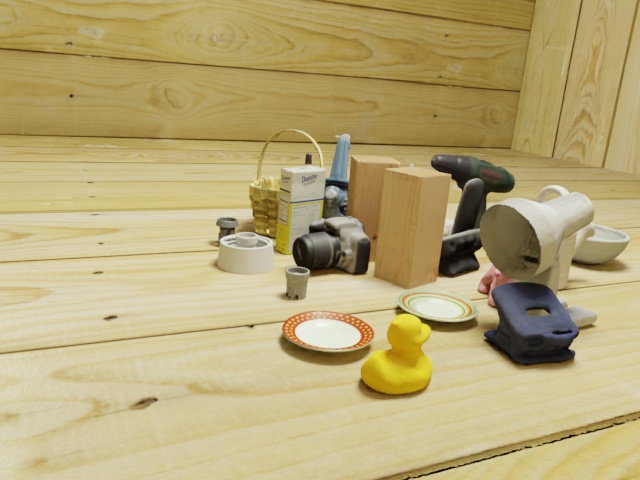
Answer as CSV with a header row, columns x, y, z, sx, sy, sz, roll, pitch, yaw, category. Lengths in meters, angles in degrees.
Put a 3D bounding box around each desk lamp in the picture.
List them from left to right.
x,y,z,sx,sy,sz,roll,pitch,yaw,category
0.348,0.032,0.900,0.204,0.213,0.117,-5,19,-31,desk lamp

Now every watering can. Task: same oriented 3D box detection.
x,y,z,sx,sy,sz,roll,pitch,yaw,category
0.449,-0.010,1.113,0.173,0.194,0.100,-8,20,-38,watering can

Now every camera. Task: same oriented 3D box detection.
x,y,z,sx,sy,sz,roll,pitch,yaw,category
0.010,0.004,1.108,0.137,0.101,0.142,-6,19,-33,camera

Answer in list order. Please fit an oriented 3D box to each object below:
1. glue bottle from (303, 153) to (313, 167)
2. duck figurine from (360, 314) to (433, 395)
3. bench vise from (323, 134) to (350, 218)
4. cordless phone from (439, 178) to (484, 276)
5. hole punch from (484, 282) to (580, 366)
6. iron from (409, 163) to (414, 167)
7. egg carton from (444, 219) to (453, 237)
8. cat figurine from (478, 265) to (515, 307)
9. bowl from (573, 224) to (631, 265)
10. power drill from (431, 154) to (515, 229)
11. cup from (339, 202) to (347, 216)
x,y,z,sx,sy,sz,roll,pitch,yaw,category
-0.032,-0.131,1.436,0.078,0.173,0.037,9,17,15,glue bottle
0.098,0.134,0.704,0.105,0.086,0.077,-8,20,-38,duck figurine
0.059,-0.154,1.458,0.121,0.220,0.207,3,16,-7,bench vise
0.272,-0.031,1.151,0.093,0.185,0.148,18,21,39,cordless phone
0.305,0.117,0.816,0.109,0.091,0.101,-1,17,-19,hole punch
0.203,-0.127,1.546,0.118,0.141,0.259,12,18,25,iron
0.242,-0.013,1.292,0.151,0.069,0.107,-9,21,-39,egg carton
0.327,0.053,0.995,0.067,0.118,0.127,3,16,-4,cat figurine
0.603,0.013,1.295,0.167,0.075,0.167,4,16,-1,bowl
0.354,-0.098,1.368,0.230,0.208,0.075,-2,17,-23,power drill
0.099,-0.039,1.295,0.117,0.095,0.091,6,16,3,cup
